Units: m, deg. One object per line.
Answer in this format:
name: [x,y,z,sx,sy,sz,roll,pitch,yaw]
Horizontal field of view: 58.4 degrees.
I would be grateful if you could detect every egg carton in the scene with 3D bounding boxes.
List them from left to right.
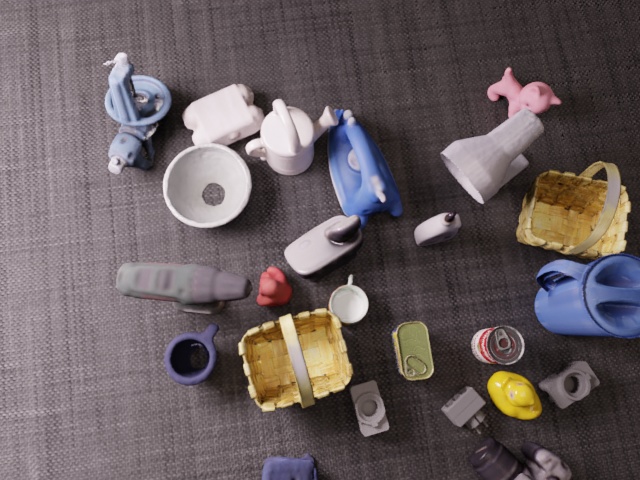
egg carton: [-0.190,-0.241,1.139,0.150,0.069,0.107,-27,81,-7]

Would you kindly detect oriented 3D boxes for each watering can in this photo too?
watering can: [-0.054,-0.203,1.073,0.173,0.194,0.101,-42,83,-9]

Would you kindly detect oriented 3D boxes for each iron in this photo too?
iron: [0.075,-0.161,1.095,0.118,0.141,0.258,-20,80,-5]

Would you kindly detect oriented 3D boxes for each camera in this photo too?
camera: [0.348,0.410,1.011,0.143,0.101,0.137,-44,83,-9]

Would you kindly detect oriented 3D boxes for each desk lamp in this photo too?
desk lamp: [0.316,-0.153,1.065,0.203,0.213,0.118,-38,82,-8]

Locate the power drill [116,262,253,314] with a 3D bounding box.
power drill: [-0.224,0.083,1.003,0.229,0.208,0.076,5,78,-1]

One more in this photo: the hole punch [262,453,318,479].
hole punch: [-0.054,0.434,0.998,0.101,0.091,0.109,2,79,-1]

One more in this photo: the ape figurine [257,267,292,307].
ape figurine: [-0.089,0.090,1.065,0.076,0.092,0.078,39,80,6]

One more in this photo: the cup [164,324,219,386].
cup: [-0.218,0.203,1.037,0.091,0.095,0.118,34,80,5]

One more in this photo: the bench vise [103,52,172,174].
bench vise: [-0.339,-0.231,1.056,0.121,0.220,0.207,-3,79,-2]

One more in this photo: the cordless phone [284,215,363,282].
cordless phone: [0.010,0.004,1.038,0.147,0.185,0.094,-35,81,-8]

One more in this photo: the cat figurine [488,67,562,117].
cat figurine: [0.411,-0.294,1.145,0.067,0.118,0.128,-42,83,-9]

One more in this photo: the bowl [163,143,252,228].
bowl: [-0.212,-0.097,1.107,0.167,0.075,0.167,0,79,-2]

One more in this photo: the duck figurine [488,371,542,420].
duck figurine: [0.364,0.285,1.044,0.104,0.086,0.077,40,80,6]

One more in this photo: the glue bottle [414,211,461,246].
glue bottle: [0.226,-0.027,1.057,0.078,0.173,0.037,-12,79,-4]
